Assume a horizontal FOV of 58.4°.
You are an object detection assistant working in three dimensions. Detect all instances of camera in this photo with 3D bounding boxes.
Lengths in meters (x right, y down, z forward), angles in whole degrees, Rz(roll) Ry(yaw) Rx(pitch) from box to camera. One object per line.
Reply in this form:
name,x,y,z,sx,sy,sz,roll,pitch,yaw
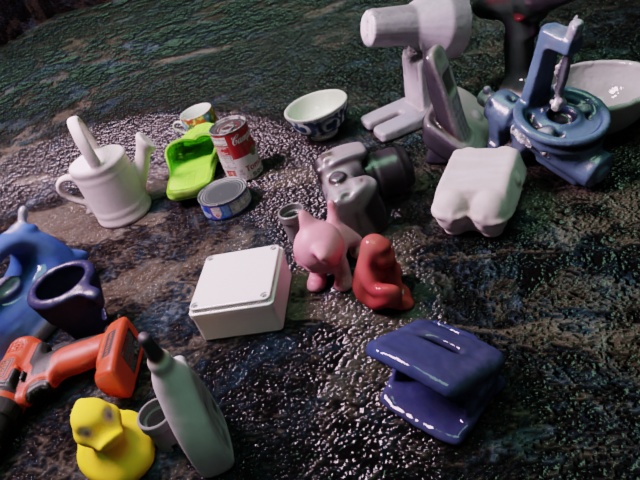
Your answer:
camera,0.068,-0.088,0.827,0.137,0.101,0.143,-19,36,-1

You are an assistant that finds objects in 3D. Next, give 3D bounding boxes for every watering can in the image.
watering can,-0.371,-0.129,0.990,0.173,0.194,0.100,-37,40,-25

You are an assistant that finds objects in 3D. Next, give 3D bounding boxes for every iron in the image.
iron,-0.442,0.075,0.795,0.118,0.142,0.258,-4,38,19

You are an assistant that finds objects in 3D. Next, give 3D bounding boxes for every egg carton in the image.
egg carton,0.214,-0.068,0.765,0.107,0.069,0.150,3,41,27

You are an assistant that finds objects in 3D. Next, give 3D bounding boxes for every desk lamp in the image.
desk lamp,0.159,-0.309,0.986,0.203,0.214,0.117,-25,36,-10

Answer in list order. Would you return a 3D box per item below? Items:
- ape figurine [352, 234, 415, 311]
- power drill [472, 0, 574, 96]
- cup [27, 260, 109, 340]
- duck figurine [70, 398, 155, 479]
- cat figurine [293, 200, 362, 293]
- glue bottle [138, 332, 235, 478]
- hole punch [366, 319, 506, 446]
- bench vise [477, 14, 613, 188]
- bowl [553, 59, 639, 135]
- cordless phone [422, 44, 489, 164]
ape figurine,0.070,0.034,0.672,0.076,0.092,0.078,3,41,26
power drill,0.349,-0.343,0.954,0.076,0.209,0.228,-29,37,-15
cup,-0.314,0.089,0.761,0.117,0.095,0.092,7,43,31
duck figurine,-0.225,0.195,0.590,0.078,0.086,0.104,-39,41,-27
cat figurine,0.007,0.003,0.719,0.067,0.118,0.128,-2,39,22
glue bottle,-0.129,0.146,0.538,0.037,0.173,0.078,-22,36,-6
hole punch,0.110,0.117,0.545,0.108,0.091,0.101,20,50,41
bench vise,0.284,-0.185,0.762,0.206,0.220,0.122,17,48,39
bowl,0.410,-0.202,0.854,0.167,0.075,0.167,-12,36,9
cordless phone,0.204,-0.219,0.871,0.093,0.185,0.148,3,41,26
